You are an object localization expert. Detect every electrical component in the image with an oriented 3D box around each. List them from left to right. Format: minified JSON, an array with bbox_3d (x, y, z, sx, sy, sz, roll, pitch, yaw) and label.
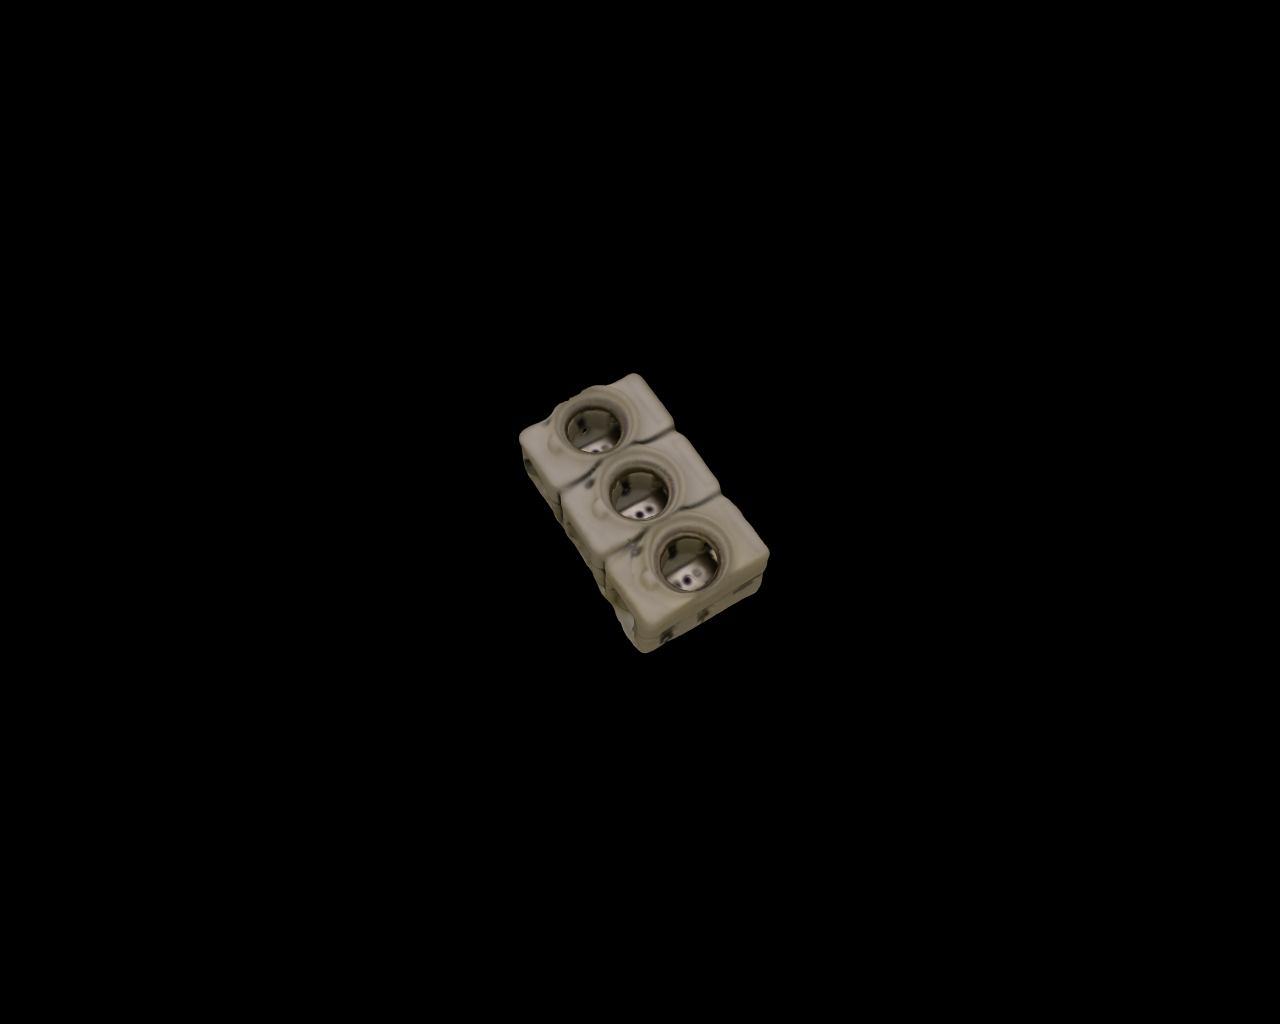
[{"bbox_3d":[0.001,-0.003,0.650,0.089,0.150,0.061,-29,-24,-14],"label":"electrical component"}]
